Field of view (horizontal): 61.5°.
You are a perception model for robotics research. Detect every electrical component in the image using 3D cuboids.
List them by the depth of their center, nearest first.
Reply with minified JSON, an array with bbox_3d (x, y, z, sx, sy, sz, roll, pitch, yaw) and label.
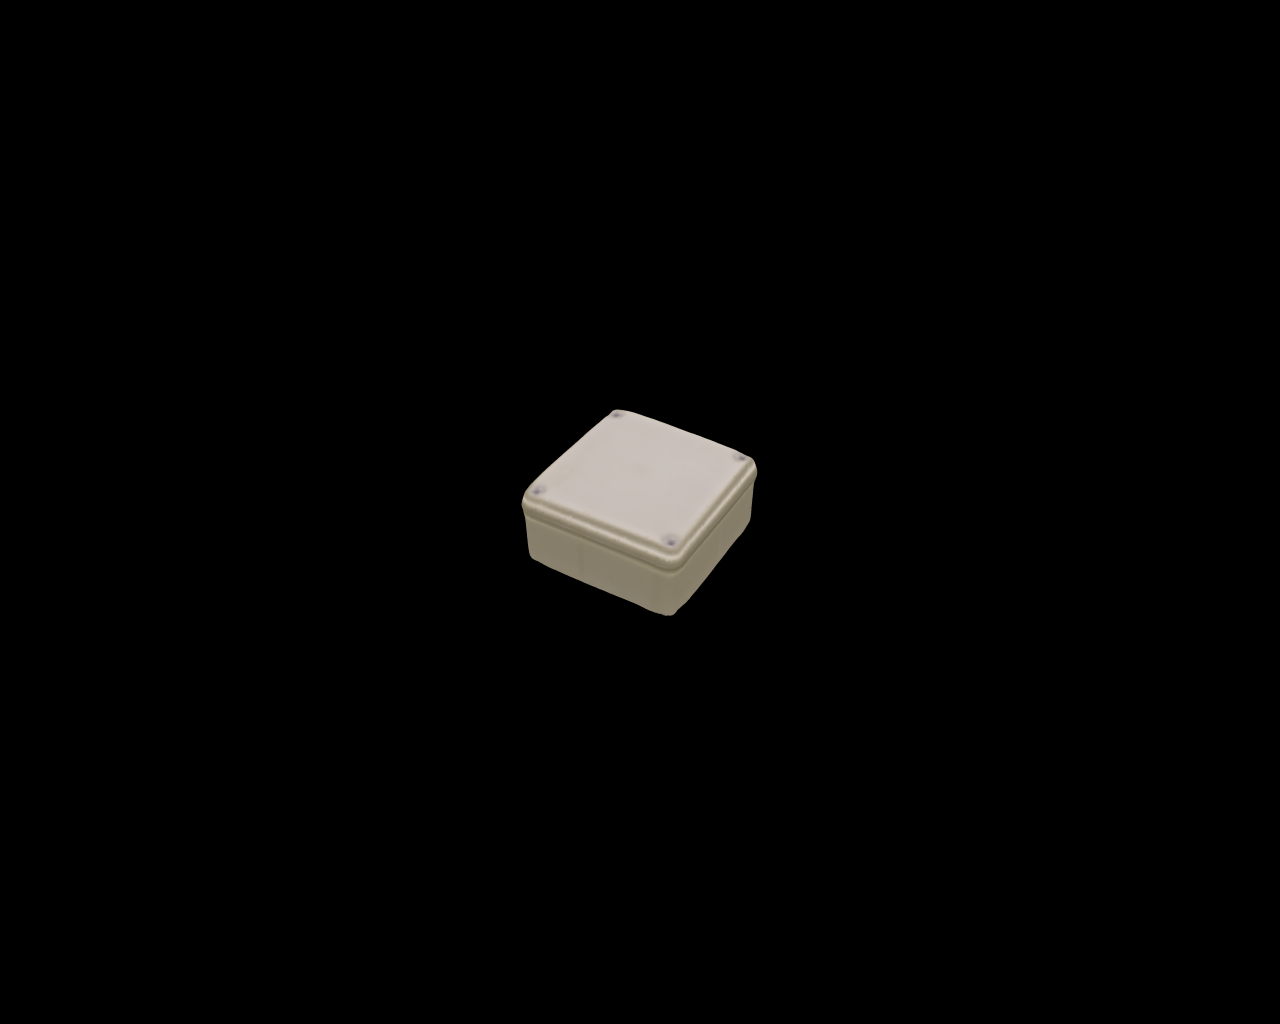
[{"bbox_3d":[0.001,-0.003,0.650,0.109,0.056,0.109,22,45,23],"label":"electrical component"}]
